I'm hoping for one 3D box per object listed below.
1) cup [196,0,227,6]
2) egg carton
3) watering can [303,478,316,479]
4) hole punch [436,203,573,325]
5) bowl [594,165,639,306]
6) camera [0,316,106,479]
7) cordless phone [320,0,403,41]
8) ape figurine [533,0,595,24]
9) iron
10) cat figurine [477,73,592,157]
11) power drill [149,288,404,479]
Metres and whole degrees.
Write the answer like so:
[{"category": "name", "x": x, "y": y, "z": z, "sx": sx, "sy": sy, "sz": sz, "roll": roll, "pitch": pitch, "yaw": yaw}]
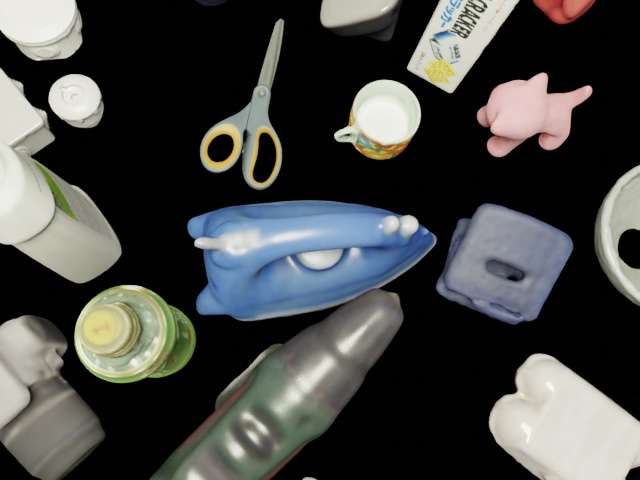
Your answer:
[{"category": "cup", "x": -0.106, "y": -0.297, "z": 0.615, "sx": 0.118, "sy": 0.095, "sz": 0.092, "roll": 10, "pitch": 77, "yaw": -4}, {"category": "egg carton", "x": 0.245, "y": 0.191, "z": 0.566, "sx": 0.150, "sy": 0.069, "sz": 0.107, "roll": 36, "pitch": 77, "yaw": 2}, {"category": "watering can", "x": -0.021, "y": 0.286, "z": 0.451, "sx": 0.101, "sy": 0.194, "sz": 0.173, "roll": -9, "pitch": 79, "yaw": -8}, {"category": "hole punch", "x": 0.186, "y": 0.028, "z": 0.583, "sx": 0.108, "sy": 0.091, "sz": 0.101, "roll": 22, "pitch": 77, "yaw": -2}, {"category": "bowl", "x": 0.363, "y": 0.004, "z": 0.616, "sx": 0.167, "sy": 0.074, "sz": 0.167, "roll": 1, "pitch": 78, "yaw": -6}, {"category": "camera", "x": -0.270, "y": 0.156, "z": 0.498, "sx": 0.143, "sy": 0.100, "sz": 0.137, "roll": -43, "pitch": 86, "yaw": -13}, {"category": "cordless phone", "x": 0.062, "y": -0.309, "z": 0.590, "sx": 0.094, "sy": 0.185, "sz": 0.148, "roll": 11, "pitch": 77, "yaw": -4}, {"category": "ape figurine", "x": 0.294, "y": -0.299, "z": 0.663, "sx": 0.076, "sy": 0.092, "sz": 0.078, "roll": 8, "pitch": 77, "yaw": -5}, {"category": "iron", "x": 0.005, "y": 0.002, "z": 0.541, "sx": 0.258, "sy": 0.141, "sz": 0.118, "roll": -8, "pitch": 79, "yaw": -8}, {"category": "cat figurine", "x": 0.224, "y": -0.138, "z": 0.608, "sx": 0.128, "sy": 0.117, "sz": 0.067, "roll": -13, "pitch": 80, "yaw": -9}, {"category": "power drill", "x": -0.036, "y": 0.133, "z": 0.474, "sx": 0.075, "sy": 0.208, "sz": 0.230, "roll": 45, "pitch": 77, "yaw": 4}]
